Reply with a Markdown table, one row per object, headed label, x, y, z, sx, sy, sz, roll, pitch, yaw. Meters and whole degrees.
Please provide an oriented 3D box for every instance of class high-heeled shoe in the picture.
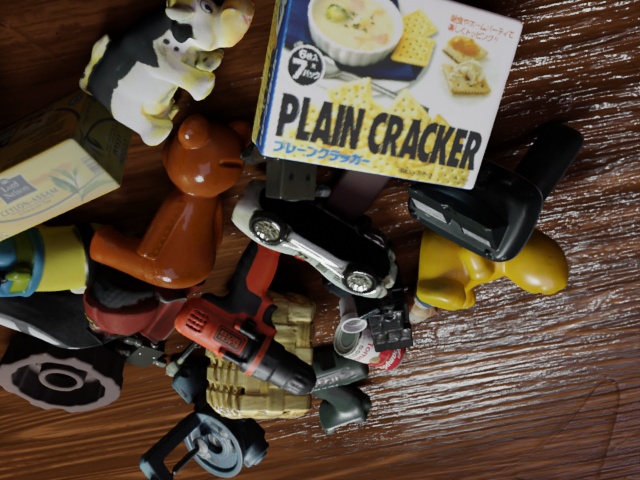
| label | x | y | z | sx | sy | sz | roll | pitch | yaw |
| --- | --- | --- | --- | --- | --- | --- | --- | --- | --- |
| high-heeled shoe | -0.391 | 0.086 | 0.718 | 0.145 | 0.086 | 0.248 | 4 | 154 | 22 |

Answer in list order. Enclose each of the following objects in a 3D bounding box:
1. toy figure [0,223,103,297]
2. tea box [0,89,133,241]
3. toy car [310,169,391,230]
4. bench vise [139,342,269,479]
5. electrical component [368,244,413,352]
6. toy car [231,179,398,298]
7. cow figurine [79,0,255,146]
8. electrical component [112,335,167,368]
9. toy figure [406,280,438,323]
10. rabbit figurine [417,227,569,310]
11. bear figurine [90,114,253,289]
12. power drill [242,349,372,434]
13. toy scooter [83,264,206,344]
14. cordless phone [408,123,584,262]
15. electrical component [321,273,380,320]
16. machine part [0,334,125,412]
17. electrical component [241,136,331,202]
| label | x | y | z | sx | sy | sz | roll | pitch | yaw |
| --- | --- | --- | --- | --- | --- | --- | --- | --- | --- |
| toy figure | -0.316 | 0.021 | 0.607 | 0.089 | 0.082 | 0.180 | -33 | 155 | 35 |
| tea box | -0.280 | -0.073 | 0.533 | 0.170 | 0.098 | 0.068 | -19 | 136 | 14 |
| toy car | 0.050 | -0.074 | 0.622 | 0.089 | 0.053 | 0.202 | 25 | 131 | -11 |
| bench vise | -0.197 | 0.295 | 0.841 | 0.129 | 0.240 | 0.223 | -36 | 90 | 35 |
| electrical component | 0.093 | 0.089 | 0.762 | 0.058 | 0.115 | 0.134 | -9 | 142 | 6 |
| toy car | -0.001 | -0.002 | 0.606 | 0.202 | 0.073 | 0.056 | 29 | 136 | -9 |
| cow figurine | -0.136 | -0.169 | 0.477 | 0.098 | 0.068 | 0.167 | 35 | 121 | -27 |
| electrical component | -0.281 | 0.179 | 0.864 | 0.063 | 0.021 | 0.094 | -37 | 130 | 27 |
| toy figure | 0.160 | 0.083 | 0.813 | 0.064 | 0.058 | 0.154 | 33 | 131 | -1 |
| rabbit figurine | 0.221 | 0.018 | 0.678 | 0.173 | 0.162 | 0.121 | 5 | 166 | 31 |
| bear figurine | -0.156 | -0.050 | 0.584 | 0.132 | 0.120 | 0.195 | 23 | 112 | 24 |
| power drill | -0.007 | 0.277 | 0.986 | 0.232 | 0.086 | 0.207 | -22 | 129 | 11 |
| toy scooter | -0.222 | 0.084 | 0.672 | 0.184 | 0.075 | 0.135 | -15 | 143 | -59 |
| cordless phone | 0.201 | -0.079 | 0.619 | 0.184 | 0.147 | 0.088 | -50 | 148 | -10 |
| electrical component | 0.042 | 0.042 | 0.699 | 0.075 | 0.119 | 0.047 | -30 | 134 | 25 |
| machine part | -0.395 | 0.203 | 0.831 | 0.179 | 0.056 | 0.179 | 0 | 136 | 0 |
| electrical component | -0.032 | -0.080 | 0.566 | 0.102 | 0.045 | 0.078 | -11 | 107 | -45 |
